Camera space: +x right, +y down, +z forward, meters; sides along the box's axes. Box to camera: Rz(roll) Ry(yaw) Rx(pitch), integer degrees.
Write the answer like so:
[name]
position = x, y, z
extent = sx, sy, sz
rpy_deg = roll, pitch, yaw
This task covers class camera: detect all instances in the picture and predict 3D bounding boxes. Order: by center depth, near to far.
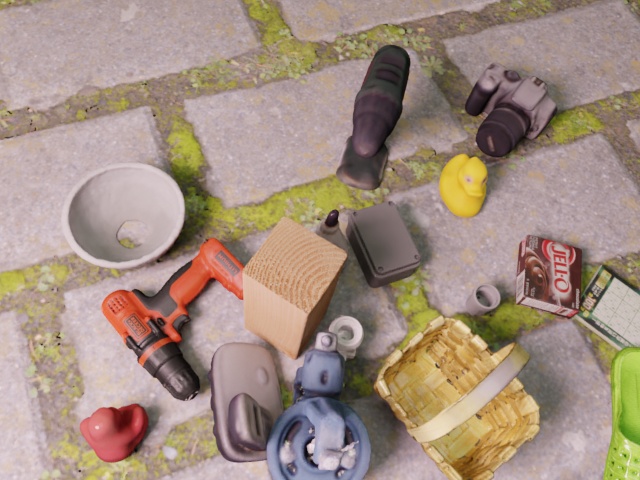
[camera]
position = 0.313, -0.219, 0.973
extent = 0.143, 0.101, 0.137
rpy_deg = 37, 66, 11

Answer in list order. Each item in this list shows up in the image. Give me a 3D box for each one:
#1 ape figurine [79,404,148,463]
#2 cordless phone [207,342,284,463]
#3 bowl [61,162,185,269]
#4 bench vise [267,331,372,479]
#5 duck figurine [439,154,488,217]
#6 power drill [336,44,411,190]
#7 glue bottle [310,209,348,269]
[ape figurine]
position = -0.253, 0.227, 0.693
extent = 0.078, 0.092, 0.076
rpy_deg = 9, 64, -2
[cordless phone]
position = -0.088, 0.184, 0.682
extent = 0.094, 0.185, 0.147
rpy_deg = -10, 66, -11
[bowl]
position = -0.274, -0.025, 0.822
extent = 0.167, 0.075, 0.167
rpy_deg = 3, 64, -6
[bench vise]
position = -0.008, 0.204, 0.663
extent = 0.121, 0.220, 0.207
rpy_deg = -10, 66, -11
[duck figurine]
position = 0.237, -0.099, 0.914
extent = 0.077, 0.086, 0.104
rpy_deg = 1, 64, -6
[power drill]
position = 0.079, -0.168, 0.859
extent = 0.075, 0.208, 0.230
rpy_deg = 16, 64, 1
[glue bottle]
position = 0.007, 0.003, 0.788
extent = 0.078, 0.173, 0.037
rpy_deg = -13, 66, -13
